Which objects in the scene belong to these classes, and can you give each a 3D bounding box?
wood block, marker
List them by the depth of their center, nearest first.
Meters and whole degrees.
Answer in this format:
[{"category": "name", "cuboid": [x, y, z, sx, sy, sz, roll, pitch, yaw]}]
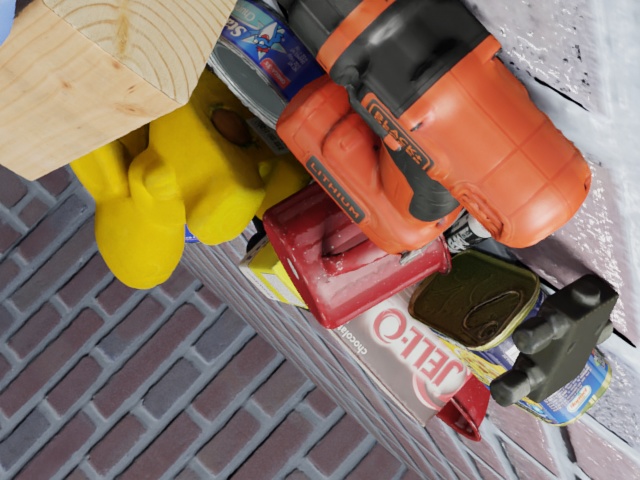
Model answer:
[{"category": "marker", "cuboid": [0.082, -0.004, 0.601, 0.020, 0.020, 0.121, 44, 171, 1]}, {"category": "wood block", "cuboid": [-0.145, -0.112, 0.614, 0.090, 0.090, 0.207, 35, 153, -26]}]

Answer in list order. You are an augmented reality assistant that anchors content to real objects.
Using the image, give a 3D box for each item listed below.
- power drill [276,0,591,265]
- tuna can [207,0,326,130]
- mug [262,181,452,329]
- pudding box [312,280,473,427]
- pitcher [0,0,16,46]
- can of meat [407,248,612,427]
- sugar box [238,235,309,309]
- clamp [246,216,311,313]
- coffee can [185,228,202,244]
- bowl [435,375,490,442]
[{"category": "power drill", "cuboid": [0.023, -0.064, 0.474, 0.184, 0.057, 0.188, 49, 172, 3]}, {"category": "tuna can", "cuboid": [-0.031, -0.100, 0.617, 0.086, 0.033, 0.086, 43, 171, 8]}, {"category": "mug", "cuboid": [0.021, 0.001, 0.619, 0.093, 0.081, 0.117, 62, 172, -11]}, {"category": "pudding box", "cuboid": [0.064, 0.061, 0.755, 0.113, 0.090, 0.039, 47, 171, -17]}, {"category": "pitcher", "cuboid": [-0.193, -0.172, 0.513, 0.145, 0.149, 0.243, 33, 164, -19]}, {"category": "can of meat", "cuboid": [0.113, 0.059, 0.636, 0.084, 0.057, 0.102, 45, 172, -23]}, {"category": "sugar box", "cuboid": [-0.005, 0.001, 0.775, 0.048, 0.093, 0.176, 47, 170, -10]}, {"category": "clamp", "cuboid": [-0.029, 0.020, 1.005, 0.164, 0.036, 0.209, 44, -171, 11]}, {"category": "coffee can", "cuboid": [-0.131, -0.067, 0.986, 0.103, 0.102, 0.140, 41, 171, 18]}, {"category": "bowl", "cuboid": [0.091, 0.095, 0.899, 0.162, 0.055, 0.162, 43, 171, 8]}]
